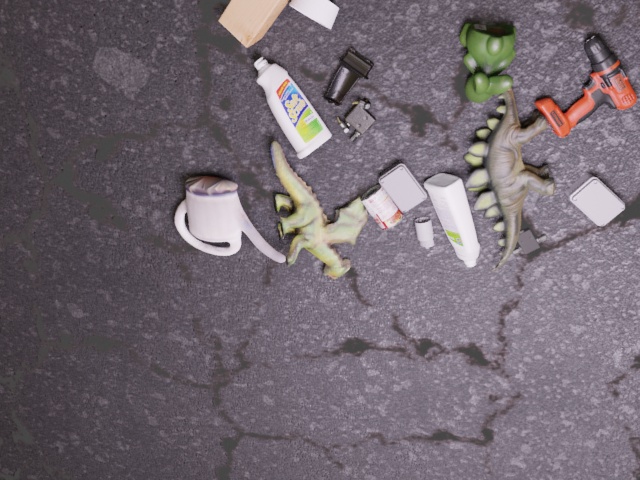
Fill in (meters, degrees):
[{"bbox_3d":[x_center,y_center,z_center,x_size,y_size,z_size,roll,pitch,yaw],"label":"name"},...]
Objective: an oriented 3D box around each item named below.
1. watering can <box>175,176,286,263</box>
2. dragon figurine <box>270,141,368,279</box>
[{"bbox_3d":[-0.246,-0.057,1.368,0.348,0.106,0.220,10,115,23],"label":"watering can"},{"bbox_3d":[0.004,-0.068,1.361,0.243,0.124,0.403,-7,113,-7],"label":"dragon figurine"}]
